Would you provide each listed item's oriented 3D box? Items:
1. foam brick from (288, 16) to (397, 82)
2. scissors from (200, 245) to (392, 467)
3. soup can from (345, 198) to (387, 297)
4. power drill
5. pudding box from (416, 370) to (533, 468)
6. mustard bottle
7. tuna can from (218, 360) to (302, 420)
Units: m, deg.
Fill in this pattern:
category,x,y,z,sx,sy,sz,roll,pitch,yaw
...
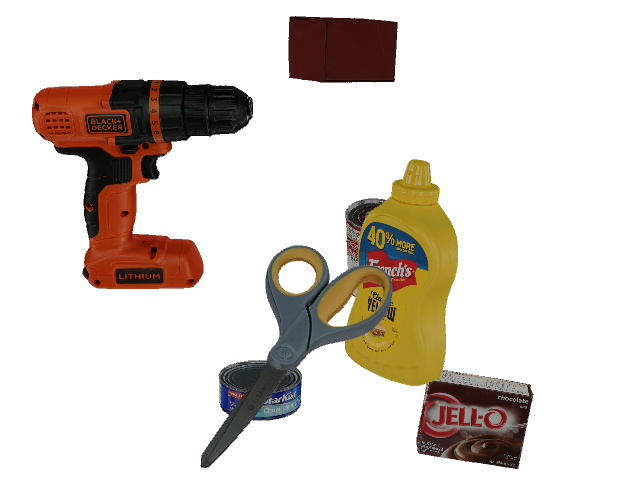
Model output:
category,x,y,z,sx,sy,sz,roll,pitch,yaw
foam brick,0.019,-0.159,0.891,0.078,0.051,0.053,-6,16,-36
scissors,-0.033,0.063,0.697,0.096,0.016,0.201,36,49,26
soup can,0.062,0.012,1.242,0.068,0.102,0.068,0,32,0
power drill,-0.146,-0.050,0.926,0.184,0.188,0.057,0,28,4
pudding box,0.166,0.192,1.154,0.113,0.090,0.039,8,21,2
mustard bottle,0.074,0.024,0.935,0.058,0.192,0.096,-9,22,-42
tuna can,-0.062,0.154,1.097,0.086,0.034,0.086,1,14,-1
